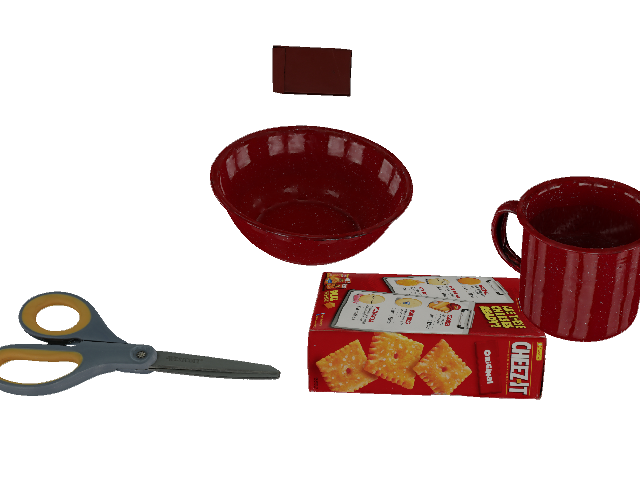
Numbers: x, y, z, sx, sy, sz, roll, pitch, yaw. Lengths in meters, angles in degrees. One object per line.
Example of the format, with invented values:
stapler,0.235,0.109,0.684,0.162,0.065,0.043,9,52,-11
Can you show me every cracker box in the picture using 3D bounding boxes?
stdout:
cracker box,0.100,0.090,1.035,0.214,0.072,0.164,2,17,4

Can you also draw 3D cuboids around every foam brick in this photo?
foam brick,-0.010,-0.185,1.166,0.078,0.051,0.053,0,11,-16

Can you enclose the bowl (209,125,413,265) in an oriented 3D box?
bowl,-0.008,-0.029,0.859,0.162,0.055,0.162,3,36,-2

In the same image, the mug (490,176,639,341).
mug,0.168,0.011,0.730,0.117,0.081,0.093,22,42,32

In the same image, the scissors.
scissors,-0.132,0.069,0.748,0.201,0.096,0.016,-6,-44,-3
